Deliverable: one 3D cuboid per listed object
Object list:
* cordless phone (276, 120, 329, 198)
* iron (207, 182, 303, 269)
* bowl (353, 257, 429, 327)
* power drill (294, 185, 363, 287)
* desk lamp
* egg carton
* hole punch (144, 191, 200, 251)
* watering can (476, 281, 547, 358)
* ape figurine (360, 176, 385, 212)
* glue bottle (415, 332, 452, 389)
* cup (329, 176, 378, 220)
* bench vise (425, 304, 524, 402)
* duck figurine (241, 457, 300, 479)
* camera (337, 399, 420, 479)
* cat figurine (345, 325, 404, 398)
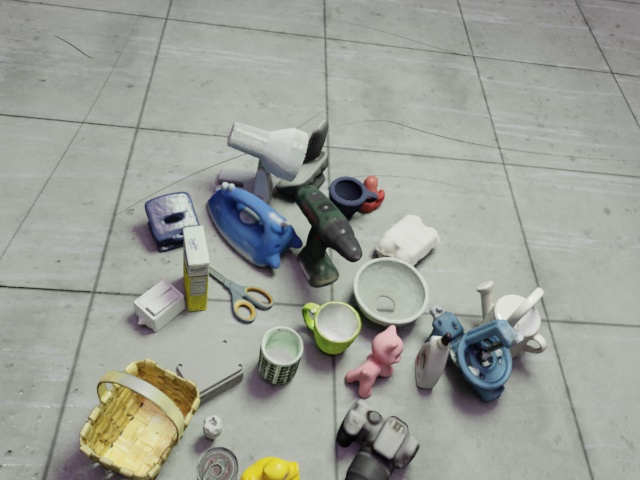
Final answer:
[{"bbox_3d":[-0.034,-0.195,1.377,0.094,0.185,0.148,26,53,10],"label":"cordless phone"},{"bbox_3d":[-0.160,-0.057,1.277,0.257,0.141,0.119,36,55,16],"label":"iron"},{"bbox_3d":[0.147,0.124,1.240,0.167,0.075,0.167,5,53,-7],"label":"bowl"},{"bbox_3d":[0.011,0.004,1.221,0.076,0.208,0.229,-19,59,-22],"label":"power drill"},{"bbox_3d":[-0.138,-0.177,1.326,0.203,0.213,0.118,7,52,-5],"label":"desk lamp"},{"bbox_3d":[0.204,0.007,1.343,0.107,0.069,0.150,40,57,19],"label":"egg carton"},{"bbox_3d":[-0.323,-0.042,1.269,0.109,0.091,0.101,-19,59,-23],"label":"hole punch"},{"bbox_3d":[0.395,0.160,1.184,0.172,0.194,0.101,26,53,9],"label":"watering can"},{"bbox_3d":[0.122,-0.121,1.409,0.077,0.092,0.076,26,53,10],"label":"ape figurine"},{"bbox_3d":[0.225,0.224,1.118,0.037,0.173,0.078,5,53,-6],"label":"glue bottle"},{"bbox_3d":[0.074,-0.090,1.375,0.118,0.095,0.091,6,53,-6],"label":"cup"},{"bbox_3d":[0.295,0.203,1.117,0.207,0.220,0.122,31,54,13],"label":"bench vise"},{"bbox_3d":[-0.083,0.404,0.981,0.105,0.086,0.077,-4,54,-13],"label":"duck figurine"},{"bbox_3d":[0.090,0.378,1.023,0.143,0.101,0.137,31,54,13],"label":"camera"},{"bbox_3d":[0.116,0.233,1.126,0.067,0.118,0.128,40,57,19],"label":"cat figurine"}]
